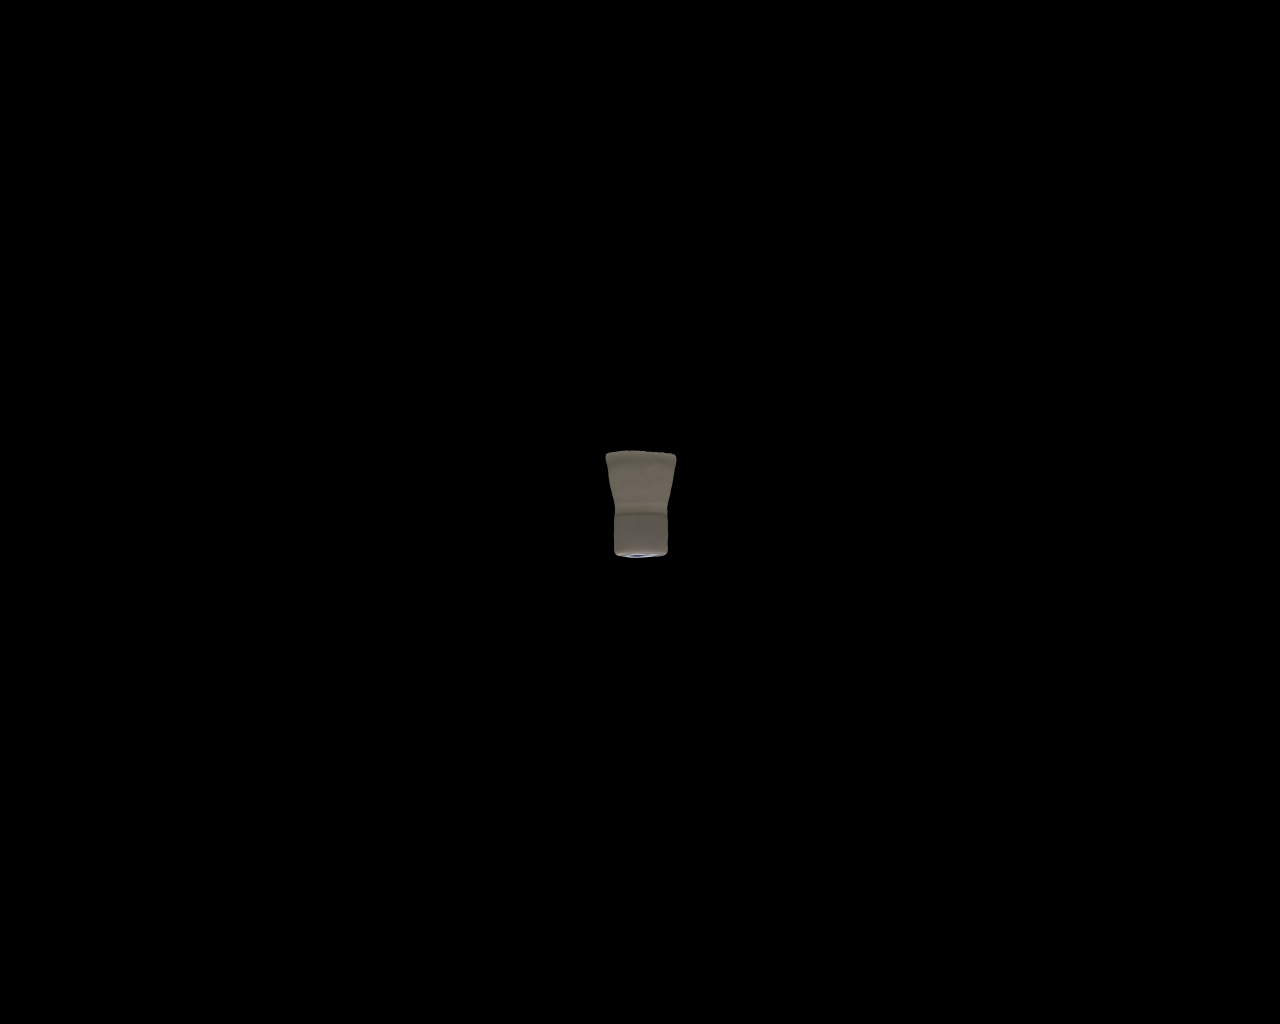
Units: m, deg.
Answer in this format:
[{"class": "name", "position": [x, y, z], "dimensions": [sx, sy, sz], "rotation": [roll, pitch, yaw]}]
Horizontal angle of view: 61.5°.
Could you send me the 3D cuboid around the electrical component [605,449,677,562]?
[{"class": "electrical component", "position": [0.001, -0.003, 0.650], "dimensions": [0.044, 0.065, 0.044], "rotation": [0, -7, 0]}]
